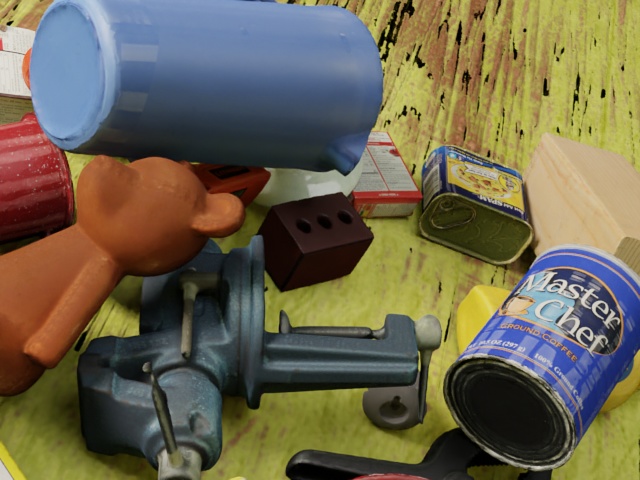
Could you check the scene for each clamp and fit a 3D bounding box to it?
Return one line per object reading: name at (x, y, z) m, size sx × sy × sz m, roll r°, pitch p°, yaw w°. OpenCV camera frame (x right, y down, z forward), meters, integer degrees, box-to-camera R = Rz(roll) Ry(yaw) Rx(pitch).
clamp at (0.087, 0.180, 0.757) m, size 0.209 × 0.036 × 0.165 m, roll -26°, pitch 67°, yaw -39°

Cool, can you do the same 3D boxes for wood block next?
wood block at (0.251, -0.006, 0.952) m, size 0.090 × 0.090 × 0.206 m, roll 15°, pitch 26°, yaw -16°

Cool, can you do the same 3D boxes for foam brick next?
foam brick at (-0.006, 0.001, 0.868) m, size 0.078 × 0.051 × 0.053 m, roll -14°, pitch 58°, yaw -39°

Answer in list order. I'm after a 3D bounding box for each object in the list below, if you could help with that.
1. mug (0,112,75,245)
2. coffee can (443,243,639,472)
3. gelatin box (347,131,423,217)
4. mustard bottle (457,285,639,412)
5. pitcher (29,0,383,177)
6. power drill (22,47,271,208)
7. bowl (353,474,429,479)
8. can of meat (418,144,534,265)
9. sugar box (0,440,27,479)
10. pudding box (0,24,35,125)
mug at (-0.226, -0.026, 0.748) m, size 0.081 × 0.093 × 0.117 m, roll -17°, pitch 87°, yaw -35°
coffee can at (0.168, 0.083, 0.777) m, size 0.103 × 0.103 × 0.140 m, roll 39°, pitch 52°, yaw 9°
gelatin box at (0.042, -0.061, 0.974) m, size 0.073 × 0.030 × 0.089 m, roll -2°, pitch 50°, yaw -30°
mustard bottle at (0.212, 0.097, 0.896) m, size 0.191 × 0.058 × 0.096 m, roll 12°, pitch 43°, yaw -21°
pitcher at (-0.085, -0.124, 0.780) m, size 0.242 × 0.145 × 0.149 m, roll -3°, pitch 13°, yaw -44°
power drill at (-0.128, -0.099, 0.875) m, size 0.188 × 0.057 × 0.184 m, roll 48°, pitch 35°, yaw 11°
bowl at (0.042, 0.223, 0.642) m, size 0.162 × 0.055 × 0.162 m, roll 0°, pitch 76°, yaw 2°
can of meat at (0.142, -0.035, 0.987) m, size 0.102 × 0.058 × 0.084 m, roll 20°, pitch 40°, yaw -13°
sugar box at (-0.224, 0.143, 0.607) m, size 0.093 × 0.048 × 0.176 m, roll -19°, pitch 57°, yaw -42°
pudding box at (-0.280, -0.135, 0.853) m, size 0.113 × 0.039 × 0.090 m, roll 4°, pitch 49°, yaw -25°
